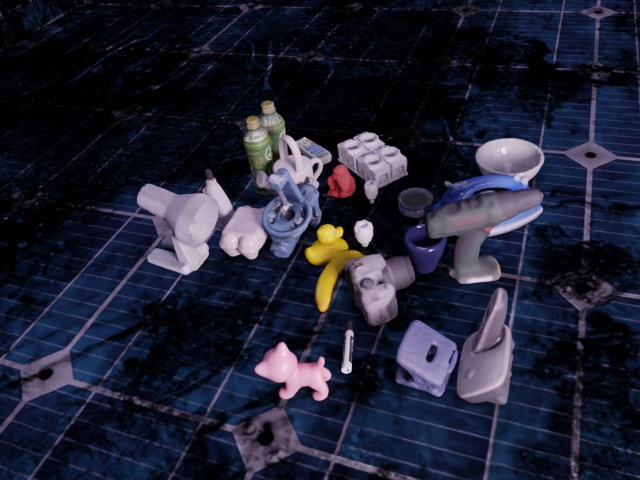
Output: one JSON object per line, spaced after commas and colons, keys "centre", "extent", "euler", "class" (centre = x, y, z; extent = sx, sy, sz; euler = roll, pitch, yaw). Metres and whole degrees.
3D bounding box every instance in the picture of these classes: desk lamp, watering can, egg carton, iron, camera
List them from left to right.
{"centre": [-0.324, -0.027, 1.311], "extent": [0.202, 0.214, 0.118], "euler": [13, 46, 24], "class": "desk lamp"}
{"centre": [-0.172, -0.021, 1.389], "extent": [0.107, 0.069, 0.150], "euler": [7, 43, 17], "class": "egg carton"}
{"centre": [-0.074, -0.170, 1.446], "extent": [0.100, 0.194, 0.173], "euler": [23, 50, 32], "class": "watering can"}
{"centre": [0.132, 0.084, 1.193], "extent": [0.137, 0.101, 0.143], "euler": [-17, 42, -10], "class": "camera"}
{"centre": [0.397, -0.098, 1.323], "extent": [0.258, 0.142, 0.118], "euler": [-11, 41, -3], "class": "iron"}

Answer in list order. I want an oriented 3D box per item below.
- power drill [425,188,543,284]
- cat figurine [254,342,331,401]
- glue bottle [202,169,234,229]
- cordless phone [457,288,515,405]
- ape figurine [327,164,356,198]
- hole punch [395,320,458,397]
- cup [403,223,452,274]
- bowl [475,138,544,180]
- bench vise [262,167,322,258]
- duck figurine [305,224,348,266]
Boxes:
{"centre": [0.332, -0.010, 1.184], "extent": [0.229, 0.209, 0.075], "euler": [-7, 41, 2], "class": "power drill"}
{"centre": [-0.049, 0.233, 1.042], "extent": [0.127, 0.118, 0.067], "euler": [-3, 41, 7], "class": "cat figurine"}
{"centre": [-0.258, -0.104, 1.419], "extent": [0.078, 0.173, 0.037], "euler": [17, 47, 27], "class": "glue bottle"}
{"centre": [0.290, 0.183, 0.989], "extent": [0.094, 0.185, 0.147], "euler": [5, 43, 15], "class": "cordless phone"}
{"centre": [0.055, -0.156, 1.485], "extent": [0.076, 0.092, 0.077], "euler": [-16, 42, -8], "class": "ape figurine"}
{"centre": [0.195, 0.212, 1.044], "extent": [0.100, 0.091, 0.109], "euler": [13, 46, 23], "class": "hole punch"}
{"centre": [0.240, 0.021, 1.251], "extent": [0.118, 0.095, 0.091], "euler": [-20, 42, -13], "class": "cup"}
{"centre": [0.479, -0.187, 1.461], "extent": [0.167, 0.075, 0.167], "euler": [-5, 41, 4], "class": "bowl"}
{"centre": [-0.074, -0.096, 1.342], "extent": [0.121, 0.220, 0.207], "euler": [0, 42, 11], "class": "bench vise"}
{"centre": [0.012, 0.005, 1.315], "extent": [0.105, 0.086, 0.077], "euler": [-22, 43, -15], "class": "duck figurine"}
